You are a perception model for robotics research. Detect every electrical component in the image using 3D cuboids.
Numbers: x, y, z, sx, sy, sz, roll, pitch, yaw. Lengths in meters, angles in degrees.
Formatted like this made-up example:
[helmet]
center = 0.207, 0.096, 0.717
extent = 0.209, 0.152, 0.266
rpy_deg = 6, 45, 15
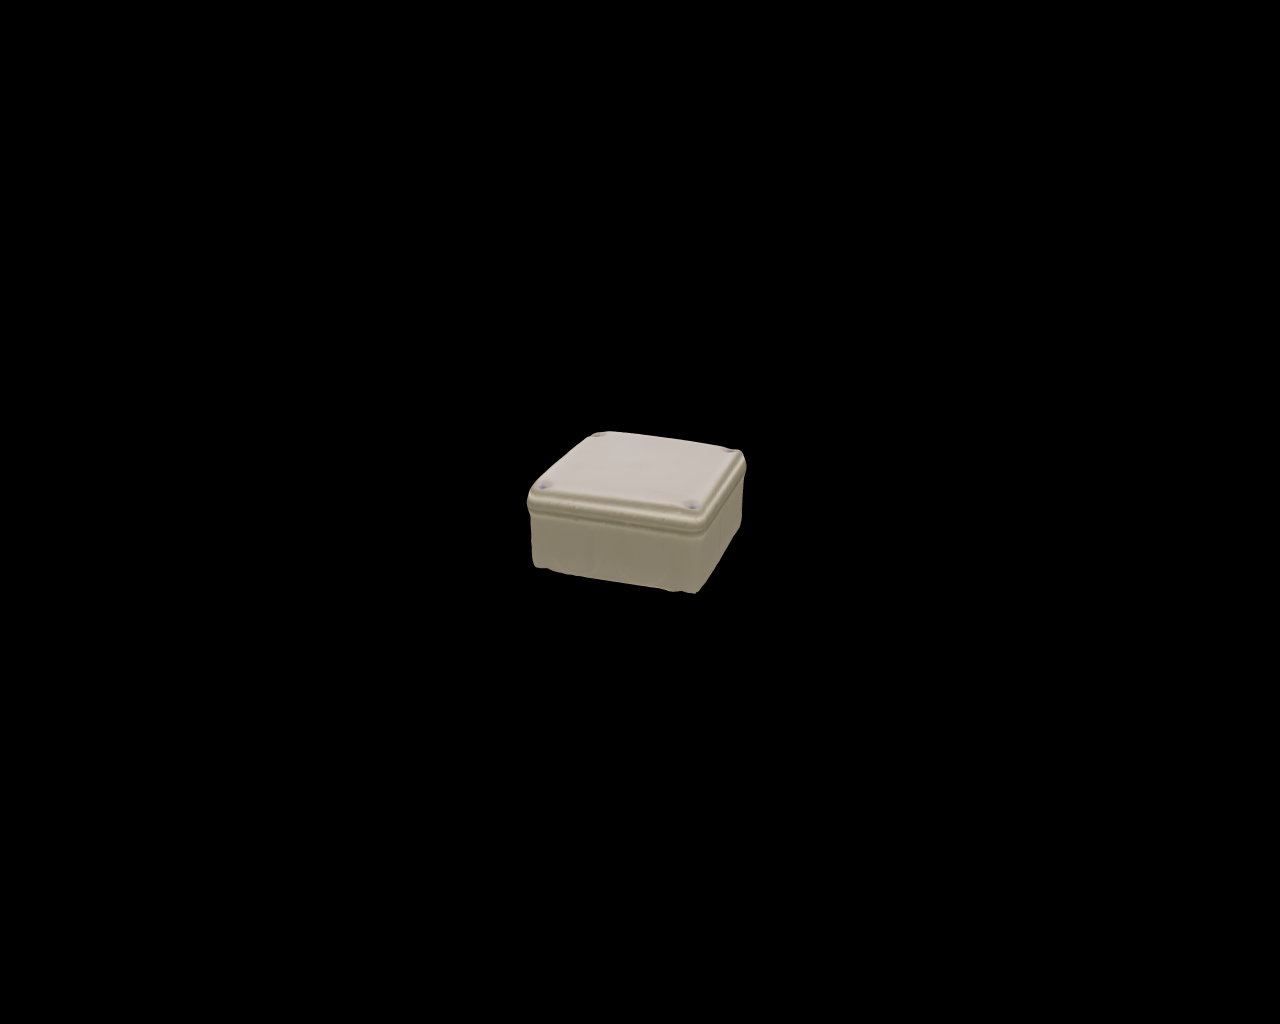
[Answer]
[electrical component]
center = 0.001, -0.003, 0.650
extent = 0.109, 0.056, 0.109
rpy_deg = 8, 26, 18
